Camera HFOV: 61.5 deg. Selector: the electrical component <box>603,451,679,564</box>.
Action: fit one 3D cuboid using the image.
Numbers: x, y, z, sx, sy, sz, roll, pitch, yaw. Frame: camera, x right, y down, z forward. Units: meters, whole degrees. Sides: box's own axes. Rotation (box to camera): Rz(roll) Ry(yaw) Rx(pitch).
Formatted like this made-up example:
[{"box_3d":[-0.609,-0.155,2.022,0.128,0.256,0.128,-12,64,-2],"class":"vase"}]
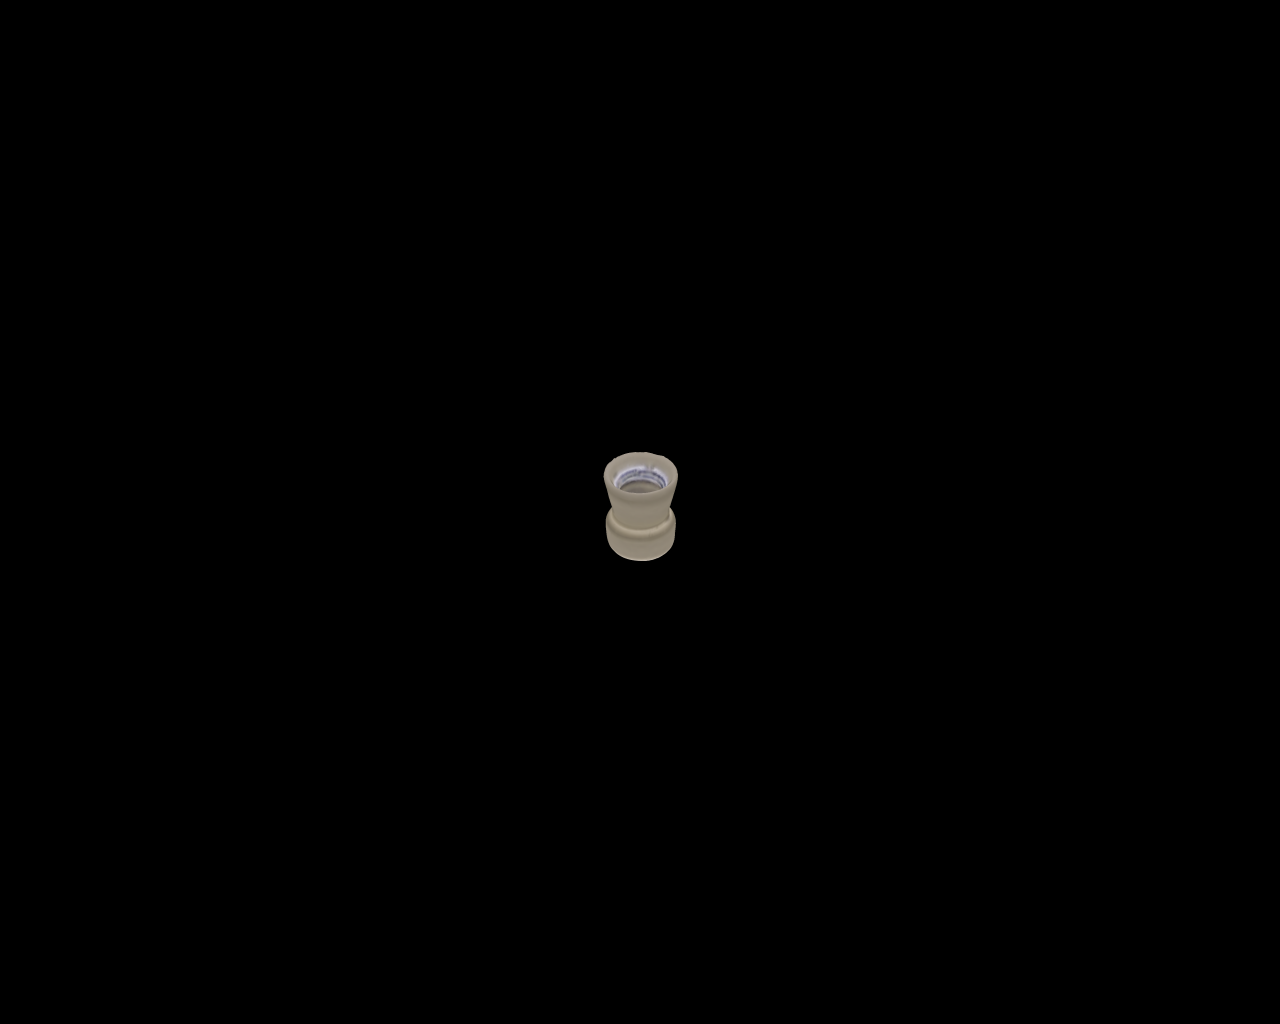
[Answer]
[{"box_3d":[0.001,-0.003,0.650,0.045,0.055,0.045,0,39,0],"class":"electrical component"}]
